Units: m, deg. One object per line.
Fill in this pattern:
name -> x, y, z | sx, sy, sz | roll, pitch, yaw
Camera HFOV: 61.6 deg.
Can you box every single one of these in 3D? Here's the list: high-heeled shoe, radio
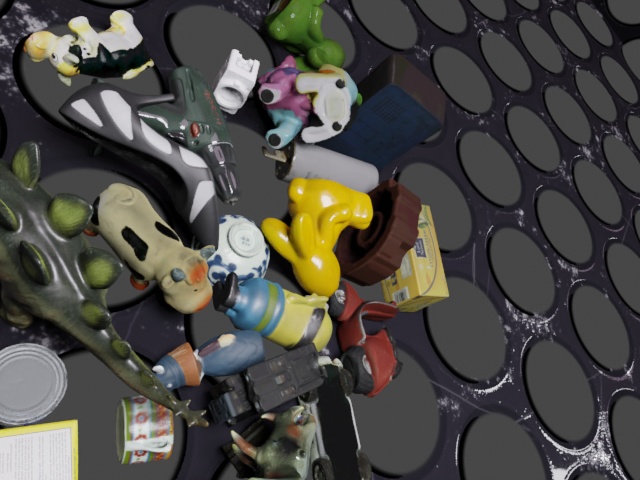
high-heeled shoe -> -0.224, -0.083, 0.691 | 0.145, 0.086, 0.248 | -21, 97, -27
radio -> 0.100, -0.202, 0.930 | 0.131, 0.229, 0.073 | 27, 58, -24

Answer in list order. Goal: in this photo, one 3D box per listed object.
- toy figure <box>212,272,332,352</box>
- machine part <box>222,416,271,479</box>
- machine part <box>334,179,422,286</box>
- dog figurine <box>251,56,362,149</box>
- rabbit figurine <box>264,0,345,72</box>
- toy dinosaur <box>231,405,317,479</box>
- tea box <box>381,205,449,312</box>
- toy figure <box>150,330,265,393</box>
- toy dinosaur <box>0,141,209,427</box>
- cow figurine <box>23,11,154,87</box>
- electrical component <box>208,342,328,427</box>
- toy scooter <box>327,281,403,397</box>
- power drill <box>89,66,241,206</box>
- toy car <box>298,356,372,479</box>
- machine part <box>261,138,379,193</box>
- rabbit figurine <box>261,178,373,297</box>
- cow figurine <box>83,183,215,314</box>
toy figure -> -0.065, 0.107, 0.760 | 0.180, 0.082, 0.089 | 22, 75, -32
machine part -> -0.062, 0.303, 0.689 | 0.084, 0.039, 0.139 | -28, 82, -45
machine part -> 0.092, -0.010, 0.866 | 0.056, 0.179, 0.179 | 30, 54, -21
dog figurine -> -0.028, -0.246, 0.895 | 0.219, 0.192, 0.108 | -86, 165, -58
rabbit figurine -> -0.013, -0.379, 1.021 | 0.170, 0.121, 0.159 | 39, 48, -31
toy dinosaur -> -0.051, 0.400, 0.589 | 0.192, 0.131, 0.404 | 8, 83, 4
tea box -> 0.152, 0.031, 0.931 | 0.068, 0.098, 0.169 | 7, 65, -30
toy figure -> -0.148, 0.157, 0.686 | 0.154, 0.058, 0.064 | -12, 98, -21
toy dinosaur -> -0.292, 0.026, 0.574 | 0.471, 0.198, 0.105 | 48, 53, -2
cow figurine -> -0.332, -0.267, 0.783 | 0.167, 0.068, 0.098 | -33, 94, -39
electrical component -> -0.073, 0.190, 0.689 | 0.134, 0.115, 0.058 | -15, 72, -37
toy scooter -> 0.081, 0.148, 0.841 | 0.135, 0.075, 0.184 | -1, 63, -35
power drill -> -0.226, -0.157, 0.788 | 0.207, 0.086, 0.232 | -4, 70, -30
toy car -> 0.016, 0.262, 0.750 | 0.073, 0.056, 0.202 | 0, 66, -28
machine part -> 0.013, -0.116, 0.925 | 0.243, 0.079, 0.079 | 15, 60, -28
rabbit figurine -> -0.002, -0.002, 0.807 | 0.162, 0.122, 0.173 | 27, 61, -49
cow figurine -> -0.209, 0.011, 0.682 | 0.195, 0.127, 0.085 | 49, 53, 0
